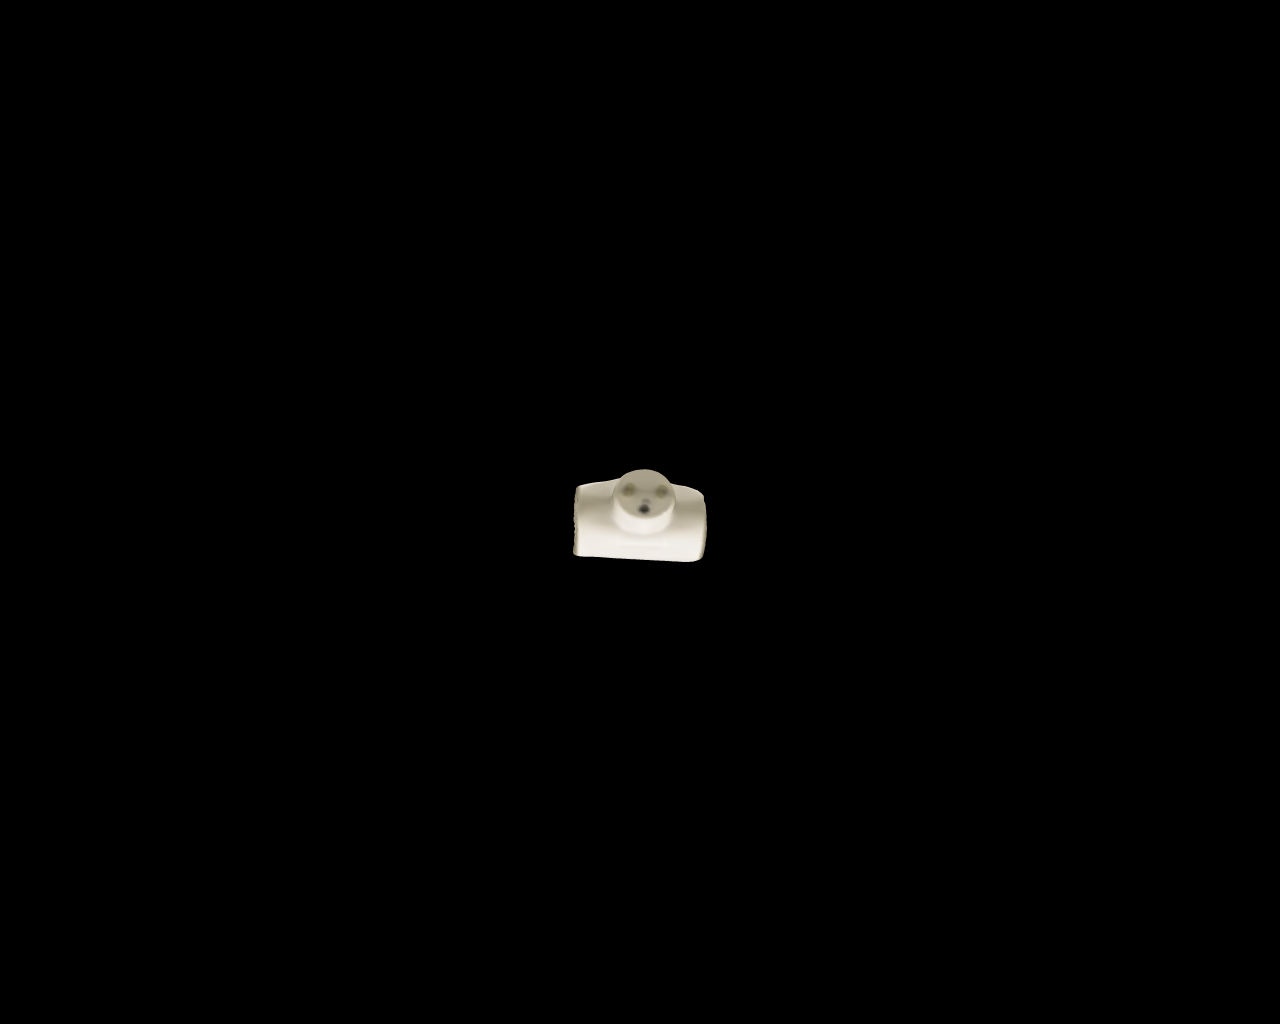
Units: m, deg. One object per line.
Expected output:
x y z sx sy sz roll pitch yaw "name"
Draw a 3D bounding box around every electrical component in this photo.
0.001 -0.003 0.650 0.077 0.043 0.079 3 -32 -5 "electrical component"
